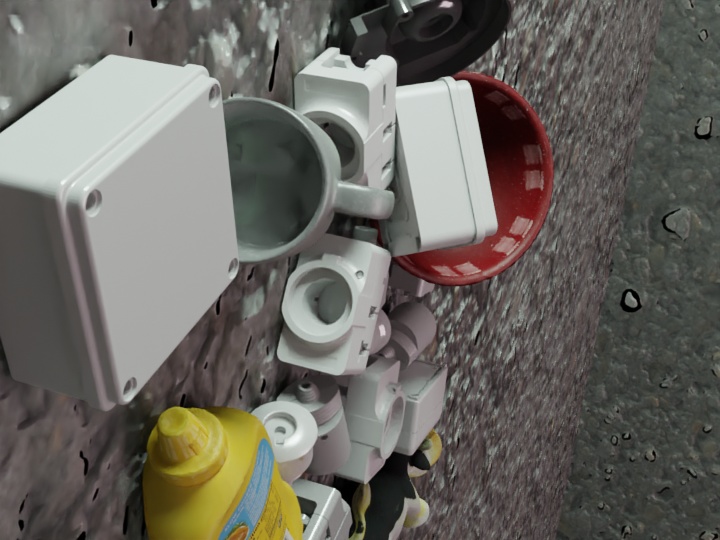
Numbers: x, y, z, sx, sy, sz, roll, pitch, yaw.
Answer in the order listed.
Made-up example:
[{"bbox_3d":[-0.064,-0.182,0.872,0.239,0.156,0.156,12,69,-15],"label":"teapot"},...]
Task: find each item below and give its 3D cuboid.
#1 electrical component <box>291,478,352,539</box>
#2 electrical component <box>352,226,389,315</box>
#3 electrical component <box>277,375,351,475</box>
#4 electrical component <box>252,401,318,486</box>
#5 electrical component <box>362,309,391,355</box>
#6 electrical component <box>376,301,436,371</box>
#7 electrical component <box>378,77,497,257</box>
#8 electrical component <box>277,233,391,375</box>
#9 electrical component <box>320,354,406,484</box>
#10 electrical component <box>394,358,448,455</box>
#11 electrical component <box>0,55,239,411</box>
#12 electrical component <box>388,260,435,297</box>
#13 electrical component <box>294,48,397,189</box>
[{"bbox_3d":[-0.040,0.193,0.778,0.089,0.050,0.055,84,27,-45],"label":"electrical component"},{"bbox_3d":[0.000,0.000,0.778,0.043,0.043,0.062,-18,118,-69],"label":"electrical component"},{"bbox_3d":[-0.032,0.104,0.753,0.081,0.043,0.043,81,29,-48],"label":"electrical component"},{"bbox_3d":[-0.052,0.120,0.707,0.062,0.048,0.048,93,20,-45],"label":"electrical component"},{"bbox_3d":[-0.004,0.050,0.807,0.046,0.040,0.040,-35,135,-57],"label":"electrical component"},{"bbox_3d":[0.032,0.059,0.908,0.081,0.043,0.043,-37,137,-62],"label":"electrical component"},{"bbox_3d":[0.046,-0.069,0.738,0.078,0.057,0.113,171,-92,-72],"label":"electrical component"},{"bbox_3d":[-0.018,0.023,0.729,0.056,0.050,0.089,16,87,-72],"label":"electrical component"},{"bbox_3d":[0.000,0.113,0.832,0.050,0.056,0.089,-28,128,-66],"label":"electrical component"},{"bbox_3d":[0.034,0.112,0.921,0.096,0.062,0.061,-38,137,-62],"label":"electrical component"},{"bbox_3d":[-0.102,-0.018,0.448,0.108,0.056,0.108,-55,152,-48],"label":"electrical component"},{"bbox_3d":[0.045,-0.012,0.903,0.081,0.042,0.063,-20,123,-67],"label":"electrical component"},{"bbox_3d":[-0.010,-0.086,0.679,0.055,0.050,0.089,-53,150,-52],"label":"electrical component"}]
